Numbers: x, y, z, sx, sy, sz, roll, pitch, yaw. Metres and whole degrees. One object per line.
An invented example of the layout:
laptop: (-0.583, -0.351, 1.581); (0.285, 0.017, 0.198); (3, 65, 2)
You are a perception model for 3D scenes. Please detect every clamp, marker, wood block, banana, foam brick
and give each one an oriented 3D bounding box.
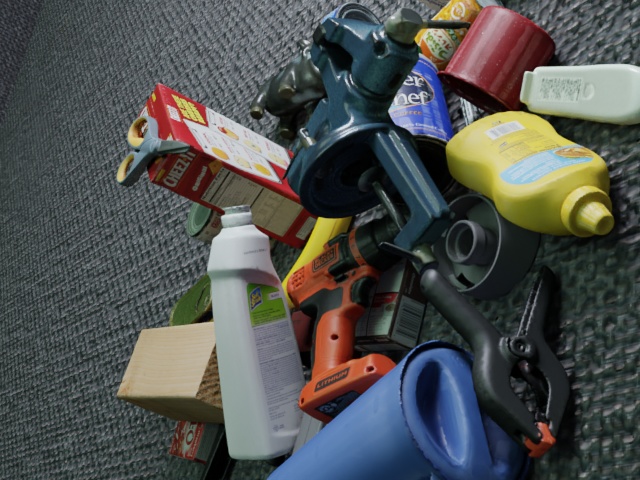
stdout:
clamp: (-0.084, 0.195, 1.226); (0.165, 0.036, 0.210); (-32, 42, 45)
clamp: (0.144, 0.088, 0.853); (0.039, 0.120, 0.171); (101, 169, -52)
marker: (0.155, -0.138, 1.099); (0.020, 0.020, 0.121); (-43, 36, 35)
wood block: (-0.138, 0.154, 1.215); (0.207, 0.090, 0.090); (-12, 55, 56)
banana: (0.000, 0.000, 1.239); (0.198, 0.037, 0.070); (-68, 22, -4)
foam brick: (0.005, 0.105, 1.131); (0.078, 0.051, 0.053); (-16, 53, 54)

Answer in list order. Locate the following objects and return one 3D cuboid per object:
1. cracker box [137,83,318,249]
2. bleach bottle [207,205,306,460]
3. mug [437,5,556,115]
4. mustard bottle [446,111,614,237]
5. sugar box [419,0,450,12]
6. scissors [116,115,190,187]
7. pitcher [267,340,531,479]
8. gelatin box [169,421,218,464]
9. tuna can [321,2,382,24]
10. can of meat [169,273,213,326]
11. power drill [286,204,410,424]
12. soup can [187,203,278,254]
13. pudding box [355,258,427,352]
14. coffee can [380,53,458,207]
cracker box: (-0.112, -0.089, 1.308); (0.072, 0.213, 0.164); (-55, 30, 18)
bleach bottle: (-0.064, 0.090, 1.086); (0.068, 0.102, 0.251); (-7, 92, 33)
mug: (0.174, -0.170, 1.037); (0.081, 0.093, 0.117); (-59, -7, 1)
mustard bottle: (0.189, -0.051, 0.907); (0.192, 0.096, 0.058); (-129, 24, -58)
sugar box: (0.181, -0.314, 1.167); (0.176, 0.048, 0.093); (-4, 65, 62)
scissors: (-0.191, -0.088, 1.199); (0.096, 0.016, 0.202); (-64, 28, 9)
pitcher: (0.049, 0.203, 0.899); (0.243, 0.148, 0.145); (-44, 62, 40)
gelatin box: (-0.148, 0.228, 1.315); (0.073, 0.030, 0.089); (-7, 63, 58)
tuna can: (0.042, -0.246, 1.305); (0.034, 0.086, 0.086); (-26, 46, 47)
can of meat: (-0.126, 0.096, 1.324); (0.102, 0.083, 0.057); (-42, 35, 36)
power drill: (0.041, 0.069, 1.012); (0.185, 0.057, 0.187); (-35, 39, 35)
soup can: (-0.111, -0.017, 1.368); (0.069, 0.102, 0.068); (-39, 39, 40)
pudding box: (0.068, 0.055, 1.078); (0.090, 0.039, 0.113); (-12, 56, 55)
coffee can: (0.086, -0.116, 1.111); (0.103, 0.102, 0.140); (-45, 35, 33)
